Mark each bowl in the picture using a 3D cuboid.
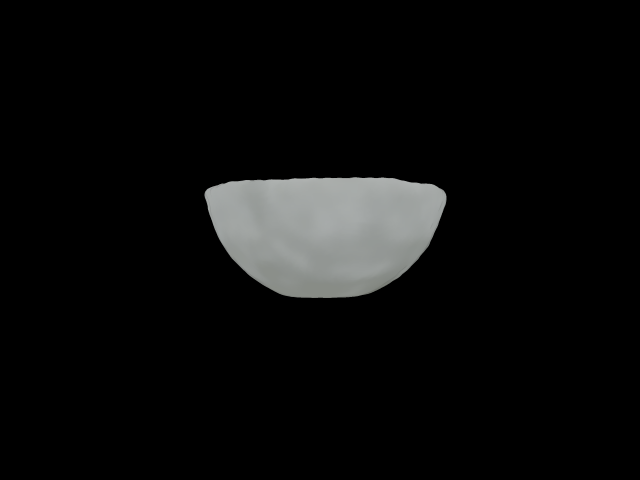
[{"bbox_3d":[0.004,0.001,0.400,0.167,0.075,0.167,0,0,0],"label":"bowl"}]
